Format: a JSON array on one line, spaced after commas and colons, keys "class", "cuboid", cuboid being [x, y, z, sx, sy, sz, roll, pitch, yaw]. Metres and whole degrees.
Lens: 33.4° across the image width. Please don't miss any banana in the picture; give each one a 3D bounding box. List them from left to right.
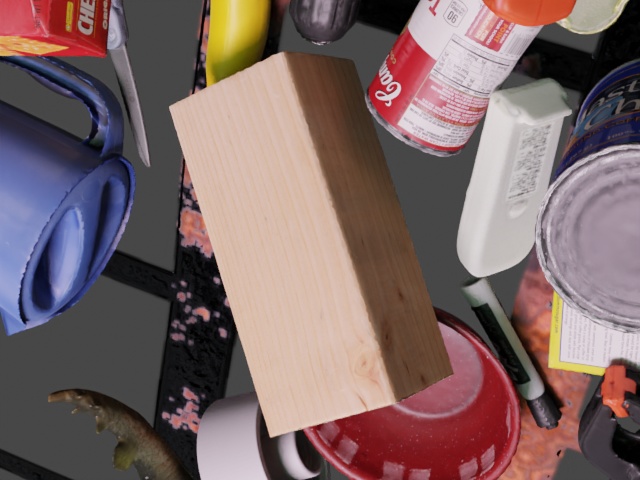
[{"class": "banana", "cuboid": [-0.061, -0.176, 0.653, 0.070, 0.037, 0.198, 6, 119, 41]}]

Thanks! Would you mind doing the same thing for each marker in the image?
[{"class": "marker", "cuboid": [0.129, 0.077, 0.713, 0.020, 0.020, 0.121, -22, 106, 31]}]

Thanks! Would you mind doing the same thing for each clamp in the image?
[{"class": "clamp", "cuboid": [0.223, 0.142, 0.678, 0.120, 0.039, 0.171, -10, 134, 18]}]

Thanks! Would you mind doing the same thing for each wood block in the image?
[{"class": "wood block", "cuboid": [-0.004, 0.001, 0.645, 0.091, 0.090, 0.206, -21, 84, 30]}]

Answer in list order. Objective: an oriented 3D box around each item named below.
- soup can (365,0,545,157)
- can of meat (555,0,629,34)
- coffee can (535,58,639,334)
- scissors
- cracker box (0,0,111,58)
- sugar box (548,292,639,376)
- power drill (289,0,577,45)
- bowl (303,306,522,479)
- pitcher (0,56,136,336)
[{"class": "soup can", "cuboid": [0.079, -0.107, 0.608, 0.068, 0.068, 0.102, 34, 124, 3]}, {"class": "can of meat", "cuboid": [0.150, -0.161, 0.539, 0.057, 0.083, 0.102, 31, 124, 5]}, {"class": "coffee can", "cuboid": [0.177, -0.029, 0.564, 0.103, 0.140, 0.103, 10, 120, 18]}, {"class": "scissors", "cuboid": [-0.156, -0.150, 0.717, 0.096, 0.016, 0.202, 15, 121, 18]}, {"class": "cracker box", "cuboid": [-0.230, -0.198, 0.651, 0.214, 0.072, 0.164, 4, 89, 21]}, {"class": "sugar box", "cuboid": [0.230, 0.042, 0.637, 0.176, 0.048, 0.093, 7, 121, 16]}, {"class": "power drill", "cuboid": [0.052, -0.169, 0.538, 0.188, 0.057, 0.184, 36, 125, 44]}, {"class": "bowl", "cuboid": [0.063, 0.100, 0.732, 0.162, 0.055, 0.162, 10, 120, 18]}, {"class": "pitcher", "cuboid": [-0.257, -0.060, 0.749, 0.243, 0.149, 0.145, 29, 149, 10]}]
